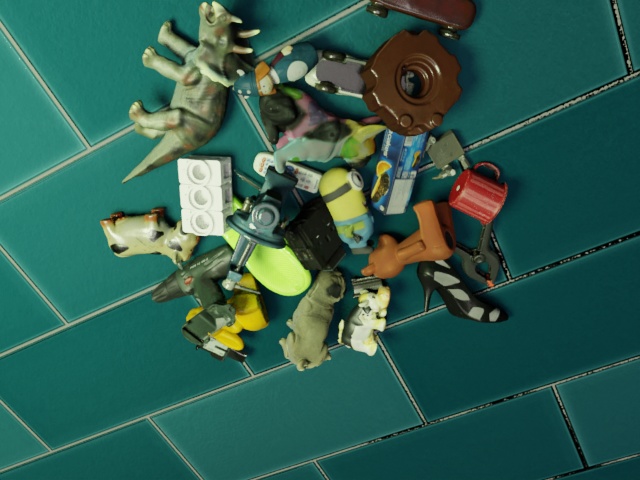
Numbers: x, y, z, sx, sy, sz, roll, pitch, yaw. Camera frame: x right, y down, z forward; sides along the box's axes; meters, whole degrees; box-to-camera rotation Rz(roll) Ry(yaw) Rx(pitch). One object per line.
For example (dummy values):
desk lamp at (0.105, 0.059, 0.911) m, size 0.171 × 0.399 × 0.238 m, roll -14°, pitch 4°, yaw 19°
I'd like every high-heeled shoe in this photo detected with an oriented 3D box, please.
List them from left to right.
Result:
high-heeled shoe at (0.321, 0.102, 1.189) m, size 0.249 × 0.086 × 0.145 m, roll 10°, pitch 88°, yaw -22°

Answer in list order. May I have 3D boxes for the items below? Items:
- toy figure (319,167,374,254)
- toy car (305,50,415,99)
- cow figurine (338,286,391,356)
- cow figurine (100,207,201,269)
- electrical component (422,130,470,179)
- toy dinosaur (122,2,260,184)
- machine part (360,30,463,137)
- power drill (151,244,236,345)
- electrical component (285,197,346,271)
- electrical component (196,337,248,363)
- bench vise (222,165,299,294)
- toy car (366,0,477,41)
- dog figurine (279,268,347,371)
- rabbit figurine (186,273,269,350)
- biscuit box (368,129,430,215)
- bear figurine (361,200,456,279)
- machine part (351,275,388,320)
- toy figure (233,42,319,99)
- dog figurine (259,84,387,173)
toy figure at (0.057, -0.057, 1.070) m, size 0.089 × 0.082 × 0.180 m, roll -20°, pitch 107°, yaw -15°
toy car at (0.074, -0.295, 0.984) m, size 0.202 × 0.056 × 0.073 m, roll 11°, pitch 111°, yaw -4°
cow figurine at (0.098, 0.167, 1.179) m, size 0.098 × 0.068 × 0.167 m, roll 15°, pitch 114°, yaw 3°
cow figurine at (-0.352, -0.002, 1.143) m, size 0.195 × 0.085 × 0.127 m, roll -5°, pitch 111°, yaw 3°
electrical component at (0.240, -0.167, 1.047) m, size 0.078 × 0.045 × 0.102 m, roll -24°, pitch 114°, yaw 16°
toy dinosaur at (-0.237, -0.252, 0.993) m, size 0.192 × 0.131 × 0.404 m, roll 21°, pitch 123°, yaw -8°
machine part at (0.160, -0.272, 0.929) m, size 0.179 × 0.056 × 0.179 m, roll -1°, pitch 92°, yaw -14°
power drill at (-0.258, 0.122, 1.138) m, size 0.232 × 0.207 × 0.085 m, roll -33°, pitch 124°, yaw 6°
electrical component at (-0.002, -0.003, 1.104) m, size 0.058 × 0.115 × 0.134 m, roll -4°, pitch 127°, yaw 50°
electrical component at (-0.229, 0.247, 1.287) m, size 0.119 × 0.048 × 0.074 m, roll 22°, pitch 116°, yaw -9°
bench vise at (-0.126, -0.020, 1.024) m, size 0.129 × 0.224 × 0.240 m, roll 22°, pitch 102°, yaw -20°
toy car at (0.170, -0.409, 0.920) m, size 0.202 × 0.053 × 0.089 m, roll 12°, pitch 113°, yaw -8°
dog figurine at (-0.006, 0.170, 1.172) m, size 0.121 × 0.172 × 0.190 m, roll 12°, pitch 126°, yaw -16°
rabbit figurine at (-0.209, 0.168, 1.209) m, size 0.173 × 0.122 × 0.162 m, roll -16°, pitch 138°, yaw -6°
biscuit box at (0.152, -0.151, 1.040) m, size 0.059 × 0.063 × 0.202 m, roll -7°, pitch 122°, yaw -33°
bear figurine at (0.177, 0.004, 1.110) m, size 0.196 × 0.120 × 0.132 m, roll -16°, pitch 81°, yaw 37°
machine part at (0.119, 0.139, 1.219) m, size 0.084 × 0.039 × 0.138 m, roll -13°, pitch 116°, yaw 1°
toy figure at (-0.077, -0.288, 0.922) m, size 0.154 × 0.058 × 0.064 m, roll -33°, pitch 118°, yaw -12°
dog figurine at (0.011, -0.215, 1.003) m, size 0.219 × 0.108 × 0.191 m, roll -13°, pitch 114°, yaw 5°
